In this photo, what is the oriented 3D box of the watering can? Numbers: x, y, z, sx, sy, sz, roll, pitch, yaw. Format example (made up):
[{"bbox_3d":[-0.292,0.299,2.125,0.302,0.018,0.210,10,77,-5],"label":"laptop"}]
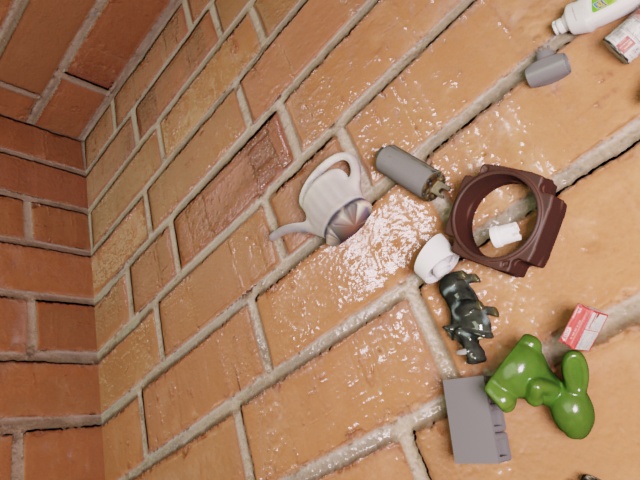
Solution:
[{"bbox_3d":[0.004,-0.069,1.366,0.103,0.343,0.229,18,28,-46],"label":"watering can"}]
